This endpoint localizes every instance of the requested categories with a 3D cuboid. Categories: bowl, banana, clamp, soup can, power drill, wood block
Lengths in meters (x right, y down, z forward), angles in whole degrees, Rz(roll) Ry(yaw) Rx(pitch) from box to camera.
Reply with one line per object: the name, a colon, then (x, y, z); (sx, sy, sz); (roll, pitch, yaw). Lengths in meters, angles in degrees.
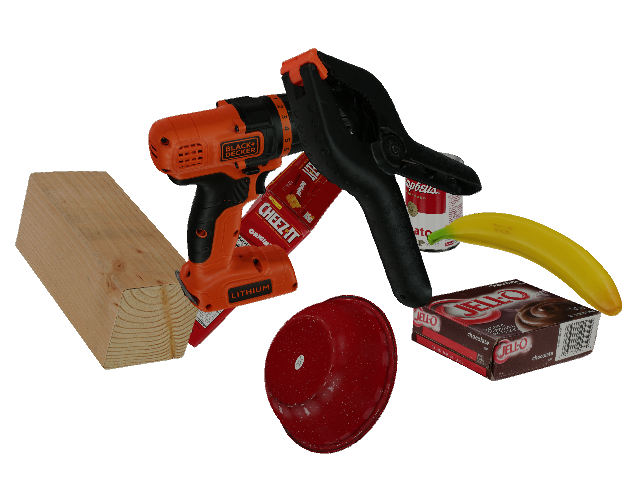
bowl: (-0.004, 0.124, 1.046); (0.162, 0.162, 0.055); (0, -18, 45)
banana: (0.204, 0.014, 1.022); (0.198, 0.069, 0.037); (21, -27, 27)
clamp: (0.034, -0.042, 0.667); (0.171, 0.120, 0.039); (39, -43, -27)
soup can: (0.133, -0.045, 1.259); (0.068, 0.102, 0.068); (-1, 25, 0)
power drill: (-0.055, -0.037, 0.915); (0.184, 0.188, 0.057); (-12, 36, -21)
wood block: (-0.209, 0.022, 1.038); (0.090, 0.091, 0.206); (-4, 35, -40)

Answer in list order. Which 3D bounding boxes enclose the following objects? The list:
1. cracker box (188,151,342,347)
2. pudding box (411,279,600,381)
cracker box: (-0.079, 0.005, 1.232); (0.214, 0.072, 0.164); (-45, 4, 26)
pudding box: (0.139, 0.065, 0.805); (0.113, 0.039, 0.090); (-7, 20, -35)
